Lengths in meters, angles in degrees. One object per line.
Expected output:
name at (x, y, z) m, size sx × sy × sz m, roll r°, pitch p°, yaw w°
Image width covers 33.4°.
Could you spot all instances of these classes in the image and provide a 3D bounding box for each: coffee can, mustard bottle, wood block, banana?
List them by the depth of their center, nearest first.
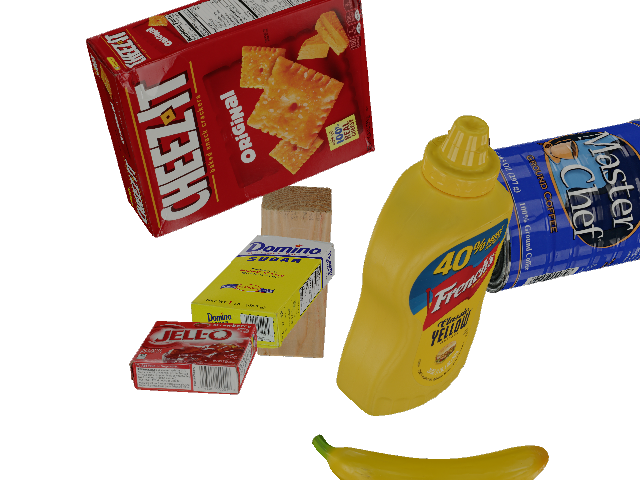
mustard bottle at (0.065, 0.012, 0.611) m, size 0.096 × 0.192 × 0.058 m, roll -25°, pitch 51°, yaw -34°
coffee can at (0.179, -0.026, 0.775) m, size 0.140 × 0.103 × 0.103 m, roll -12°, pitch 2°, yaw -10°
banana at (0.093, 0.184, 0.859) m, size 0.197 × 0.037 × 0.069 m, roll 6°, pitch 38°, yaw -5°
wood block at (-0.035, 0.040, 1.396) m, size 0.090 × 0.206 × 0.091 m, roll 3°, pitch 23°, yaw -2°

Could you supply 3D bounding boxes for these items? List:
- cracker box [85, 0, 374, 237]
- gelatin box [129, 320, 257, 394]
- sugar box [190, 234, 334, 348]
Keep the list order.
cracker box at (-0.065, -0.115, 0.875) m, size 0.213 × 0.164 × 0.072 m, roll -23°, pitch 43°, yaw -18°
gelatin box at (-0.102, 0.094, 0.872) m, size 0.089 × 0.030 × 0.073 m, roll 2°, pitch 22°, yaw 9°
sugar box at (-0.055, 0.048, 1.102) m, size 0.093 × 0.048 × 0.176 m, roll 6°, pitch 27°, yaw 17°
